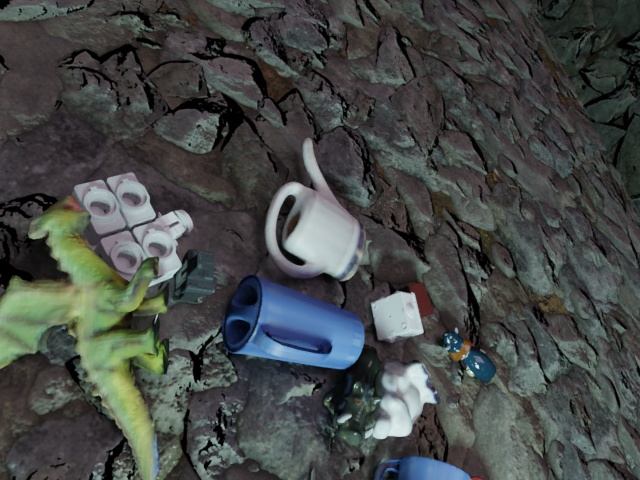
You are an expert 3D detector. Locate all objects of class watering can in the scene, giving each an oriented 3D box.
[{"bbox_3d":[0.003,-0.055,1.093,0.222,0.356,0.102,33,-40,-20],"label":"watering can"}]

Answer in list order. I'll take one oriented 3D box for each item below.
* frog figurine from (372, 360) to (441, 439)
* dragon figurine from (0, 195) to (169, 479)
[{"bbox_3d":[0.140,0.312,0.978,0.124,0.134,0.162,25,48,38],"label":"frog figurine"},{"bbox_3d":[-0.339,0.139,0.721,0.243,0.413,0.121,2,-7,-12],"label":"dragon figurine"}]
